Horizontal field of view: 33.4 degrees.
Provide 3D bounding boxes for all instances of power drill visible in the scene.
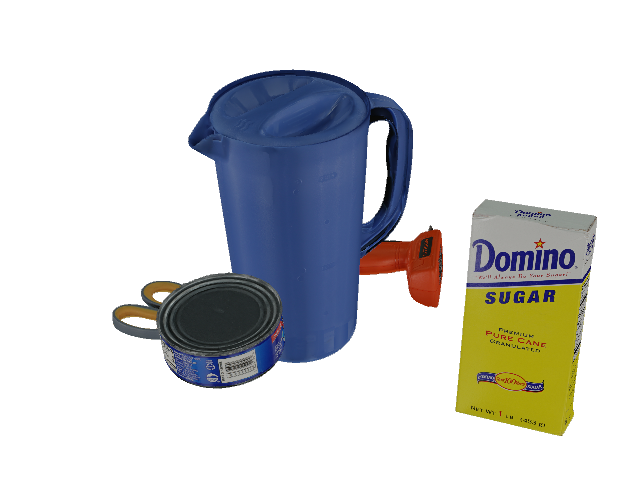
[{"bbox_3d":[0.039,0.036,1.185,0.188,0.057,0.184,1,30,11],"label":"power drill"}]

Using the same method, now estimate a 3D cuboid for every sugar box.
[{"bbox_3d":[0.163,0.061,0.855,0.093,0.176,0.048,9,23,22],"label":"sugar box"}]

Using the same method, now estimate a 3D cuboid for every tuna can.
[{"bbox_3d":[-0.067,0.061,0.730,0.086,0.034,0.086,-3,36,2],"label":"tuna can"}]

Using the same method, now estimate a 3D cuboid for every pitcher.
[{"bbox_3d":[-0.012,-0.017,0.928,0.149,0.243,0.144,15,39,22],"label":"pitcher"}]

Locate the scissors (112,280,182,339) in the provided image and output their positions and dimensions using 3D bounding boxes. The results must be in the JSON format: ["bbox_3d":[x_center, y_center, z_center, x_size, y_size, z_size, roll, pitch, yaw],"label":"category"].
[{"bbox_3d":[-0.099,0.075,1.036,0.201,0.016,0.096,5,31,0],"label":"scissors"}]
